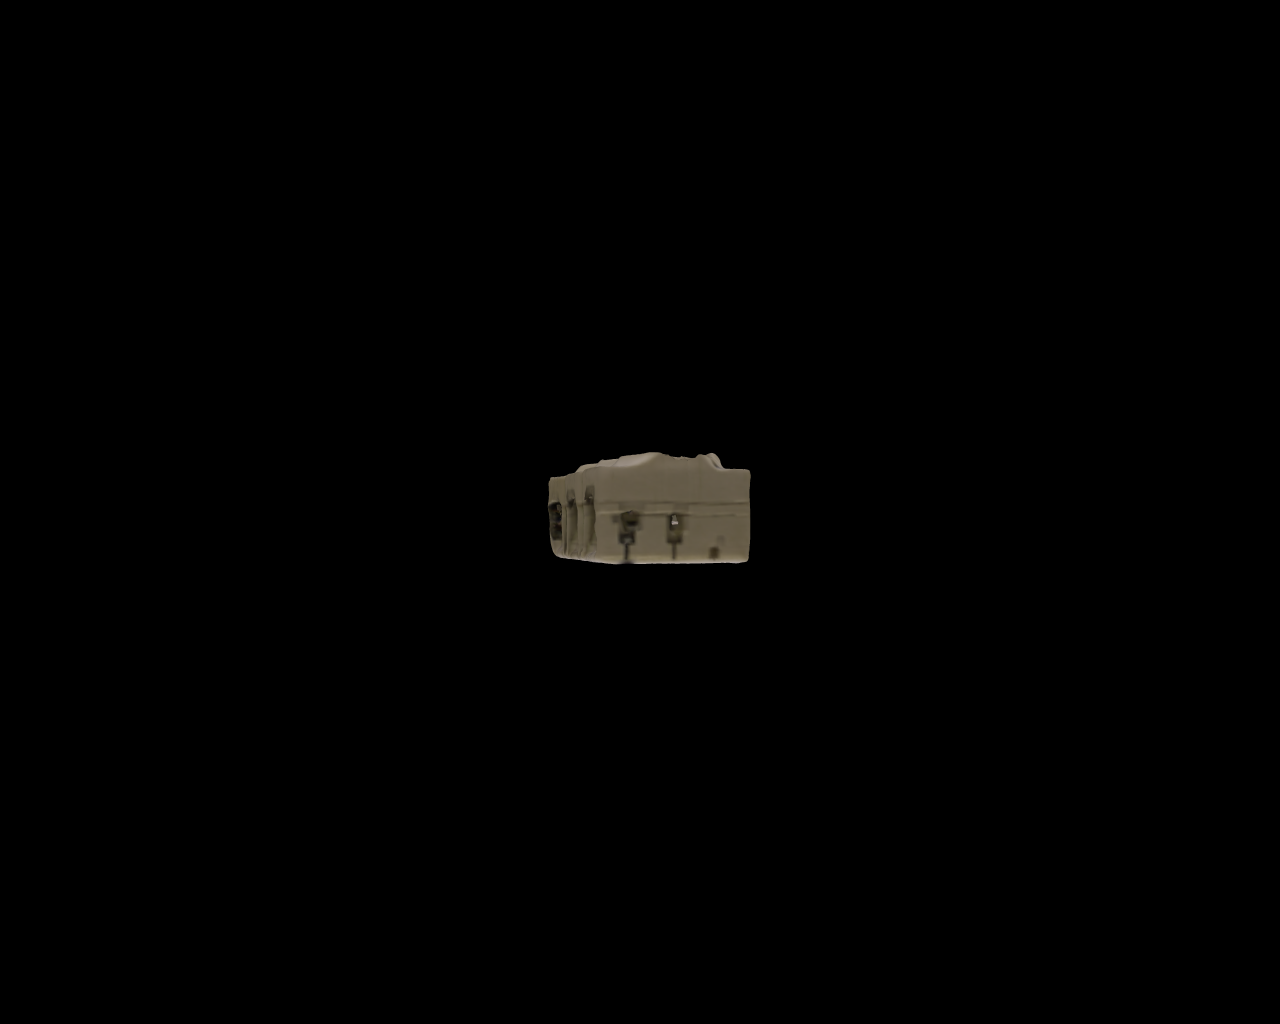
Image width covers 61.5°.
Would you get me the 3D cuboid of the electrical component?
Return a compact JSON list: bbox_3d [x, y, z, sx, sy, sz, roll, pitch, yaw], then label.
[{"bbox_3d":[0.001,-0.003,0.650,0.089,0.061,0.150,0,0,-15],"label":"electrical component"}]
